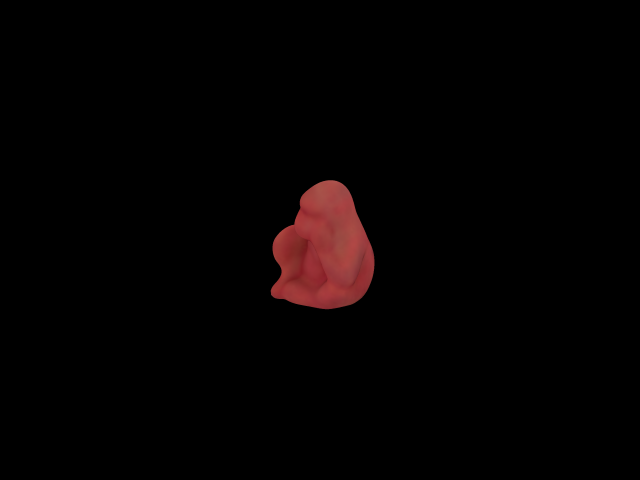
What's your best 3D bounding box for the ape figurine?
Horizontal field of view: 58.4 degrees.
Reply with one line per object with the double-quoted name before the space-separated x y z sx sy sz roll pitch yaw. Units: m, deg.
"ape figurine" 0.004 0.001 0.400 0.076 0.092 0.077 -11 32 -18
